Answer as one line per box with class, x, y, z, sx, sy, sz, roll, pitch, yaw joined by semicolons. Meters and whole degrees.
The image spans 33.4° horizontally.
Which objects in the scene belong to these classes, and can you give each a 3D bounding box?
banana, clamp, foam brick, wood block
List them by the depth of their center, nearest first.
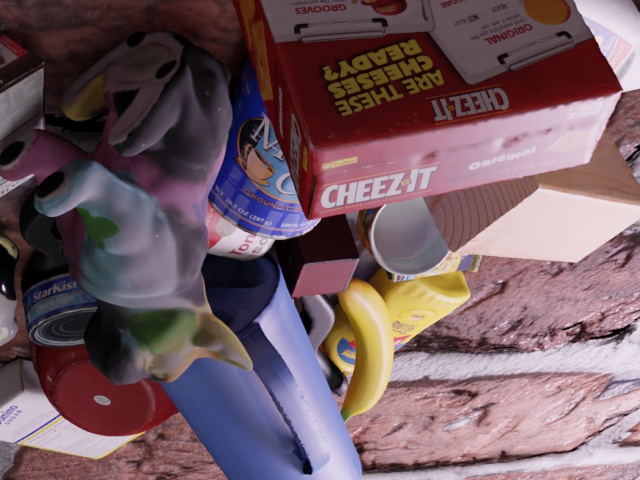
clamp;-0.199;0.001;0.841;0.120;0.039;0.171;-21;151;-2
wood block;0.177;-0.045;0.879;0.091;0.090;0.205;-39;154;32
foam brick;-0.006;0.001;0.903;0.051;0.078;0.053;-5;145;-19
clamp;-0.045;0.104;1.002;0.164;0.036;0.210;-16;141;-17
banana;0.043;0.103;1.019;0.069;0.037;0.198;-38;142;-39

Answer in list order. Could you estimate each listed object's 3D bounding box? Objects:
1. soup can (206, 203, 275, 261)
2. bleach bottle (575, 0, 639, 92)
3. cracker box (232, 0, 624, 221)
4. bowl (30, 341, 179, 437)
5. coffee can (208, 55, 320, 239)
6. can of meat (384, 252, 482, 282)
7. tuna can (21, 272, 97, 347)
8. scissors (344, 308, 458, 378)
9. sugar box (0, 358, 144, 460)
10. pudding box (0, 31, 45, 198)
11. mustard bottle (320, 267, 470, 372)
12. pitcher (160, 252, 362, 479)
soup can;-0.089;-0.024;0.828;0.102;0.068;0.069;14;137;-42
bleach bottle;0.180;-0.155;0.766;0.250;0.068;0.103;5;142;-37
cracker box;0.042;-0.125;0.590;0.164;0.214;0.072;-12;148;-10
bowl;-0.188;0.125;0.958;0.162;0.055;0.162;3;125;3
coffee can;-0.016;-0.081;0.740;0.102;0.103;0.140;0;145;-28
can of meat;0.101;-0.007;0.965;0.084;0.057;0.102;-10;148;-9
tuna can;-0.199;0.058;0.877;0.086;0.034;0.086;-13;157;-6
scissors;0.059;0.125;1.196;0.201;0.016;0.096;-16;151;-2
sugar box;-0.263;0.173;1.077;0.093;0.048;0.176;-33;143;23
pudding box;-0.220;-0.066;0.683;0.089;0.039;0.114;-43;166;-34
mustard bottle;0.055;0.085;1.087;0.096;0.058;0.192;15;137;-41
pitcher;-0.047;0.139;0.897;0.145;0.149;0.242;-12;124;20
